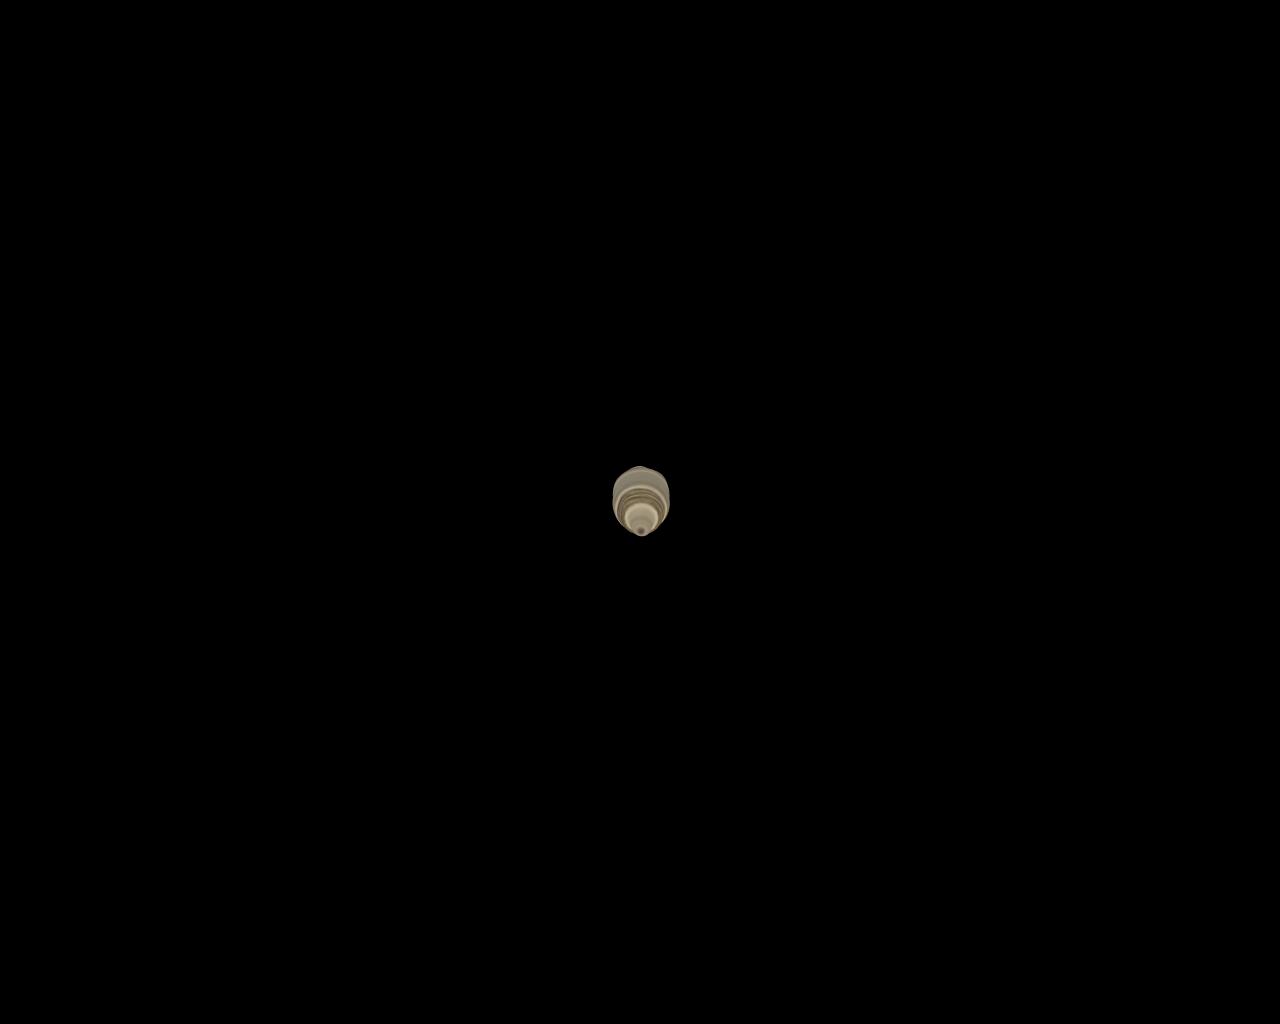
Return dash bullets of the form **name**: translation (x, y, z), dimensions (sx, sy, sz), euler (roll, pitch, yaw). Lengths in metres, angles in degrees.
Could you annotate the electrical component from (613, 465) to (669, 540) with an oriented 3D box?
- **electrical component**: translation (0.001, -0.003, 0.650), dimensions (0.035, 0.035, 0.061), euler (0, 28, 0)
